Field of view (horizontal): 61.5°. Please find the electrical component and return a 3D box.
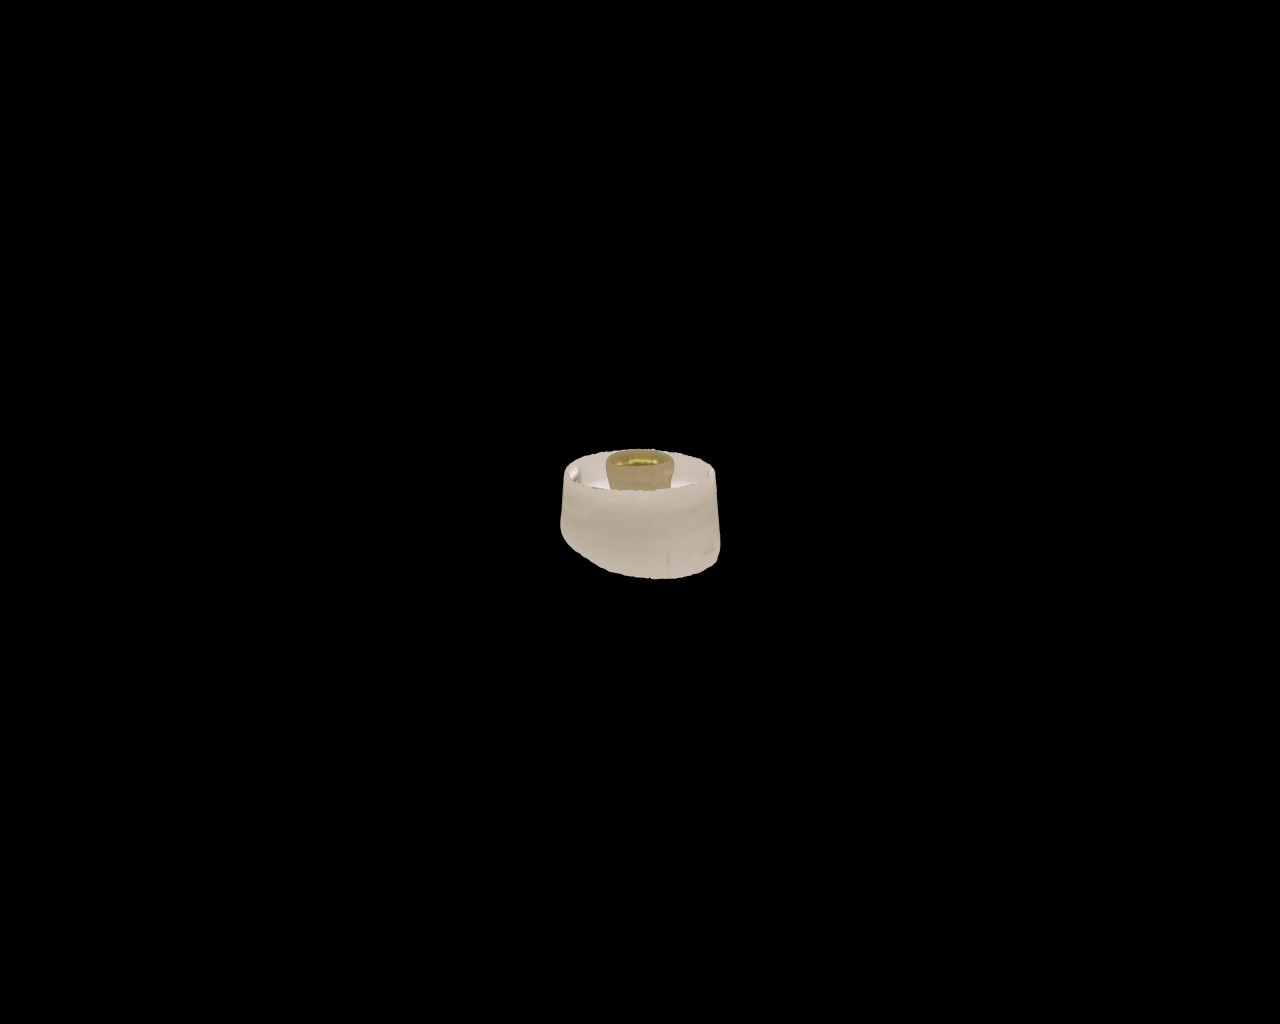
[{"bbox_3d":[0.001,-0.003,0.650,0.099,0.064,0.099,0,18,0],"label":"electrical component"}]
